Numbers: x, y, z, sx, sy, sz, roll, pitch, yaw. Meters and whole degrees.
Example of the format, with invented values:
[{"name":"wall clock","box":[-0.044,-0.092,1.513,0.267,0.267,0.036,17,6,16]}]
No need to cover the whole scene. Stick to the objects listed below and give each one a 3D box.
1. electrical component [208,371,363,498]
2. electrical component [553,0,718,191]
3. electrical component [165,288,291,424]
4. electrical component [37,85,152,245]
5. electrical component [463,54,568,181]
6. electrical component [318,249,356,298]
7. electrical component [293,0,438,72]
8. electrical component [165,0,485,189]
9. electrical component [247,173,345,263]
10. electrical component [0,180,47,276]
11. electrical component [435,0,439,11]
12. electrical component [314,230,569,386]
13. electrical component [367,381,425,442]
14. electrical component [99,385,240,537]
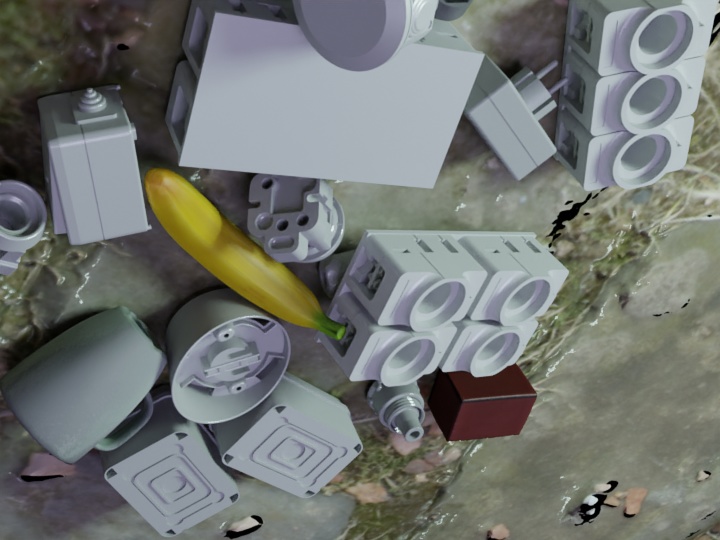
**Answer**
[{"name":"electrical component","box":[-0.064,0.135,0.913,0.078,0.057,0.113,-45,131,14]},{"name":"electrical component","box":[0.205,-0.140,0.806,0.089,0.061,0.150,-14,131,-13]},{"name":"electrical component","box":[-0.103,0.065,0.834,0.099,0.064,0.099,-12,131,-15]},{"name":"electrical component","box":[-0.176,-0.072,0.692,0.061,0.061,0.096,-13,131,-15]},{"name":"electrical component","box":[0.119,-0.124,0.791,0.076,0.047,0.083,-38,132,8]},{"name":"electrical component","box":[0.000,0.000,0.848,0.061,0.035,0.035,-15,131,-16]},{"name":"electrical component","box":[0.004,-0.161,0.629,0.051,0.080,0.080,-36,146,-45]},{"name":"electrical component","box":[-0.026,-0.122,0.719,0.186,0.060,0.105,3,125,-26]},{"name":"electrical component","box":[-0.044,-0.039,0.773,0.058,0.078,0.057,-5,159,18]},{"name":"electrical component","box":[-0.233,-0.029,0.698,0.048,0.066,0.055,16,152,-33]},{"name":"electrical component","box":[0.029,-0.198,0.685,0.077,0.066,0.047,-29,141,-42]},{"name":"electrical component","box":[0.071,0.029,0.857,0.186,0.060,0.105,-1,128,-40]},{"name":"electrical component","box":[0.037,0.123,0.944,0.048,0.062,0.048,-12,130,-15]},{"name":"electrical component","box":[-0.159,0.158,0.889,0.078,0.057,0.113,-29,133,0]}]
